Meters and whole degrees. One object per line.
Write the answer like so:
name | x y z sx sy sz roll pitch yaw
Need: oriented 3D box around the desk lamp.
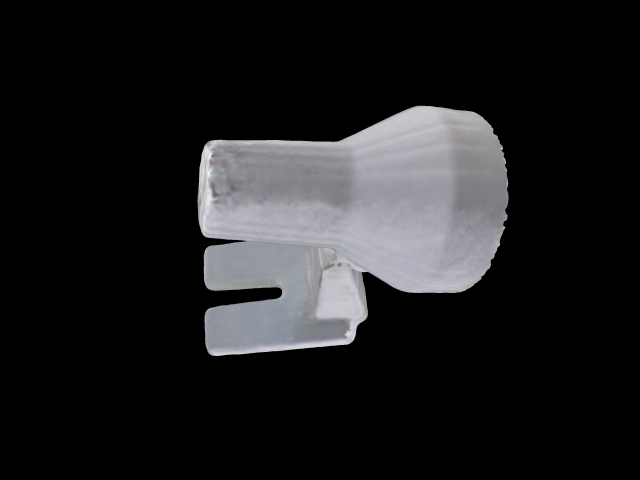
desk lamp | 0.004 0.001 0.400 0.203 0.213 0.118 -6 63 -3
